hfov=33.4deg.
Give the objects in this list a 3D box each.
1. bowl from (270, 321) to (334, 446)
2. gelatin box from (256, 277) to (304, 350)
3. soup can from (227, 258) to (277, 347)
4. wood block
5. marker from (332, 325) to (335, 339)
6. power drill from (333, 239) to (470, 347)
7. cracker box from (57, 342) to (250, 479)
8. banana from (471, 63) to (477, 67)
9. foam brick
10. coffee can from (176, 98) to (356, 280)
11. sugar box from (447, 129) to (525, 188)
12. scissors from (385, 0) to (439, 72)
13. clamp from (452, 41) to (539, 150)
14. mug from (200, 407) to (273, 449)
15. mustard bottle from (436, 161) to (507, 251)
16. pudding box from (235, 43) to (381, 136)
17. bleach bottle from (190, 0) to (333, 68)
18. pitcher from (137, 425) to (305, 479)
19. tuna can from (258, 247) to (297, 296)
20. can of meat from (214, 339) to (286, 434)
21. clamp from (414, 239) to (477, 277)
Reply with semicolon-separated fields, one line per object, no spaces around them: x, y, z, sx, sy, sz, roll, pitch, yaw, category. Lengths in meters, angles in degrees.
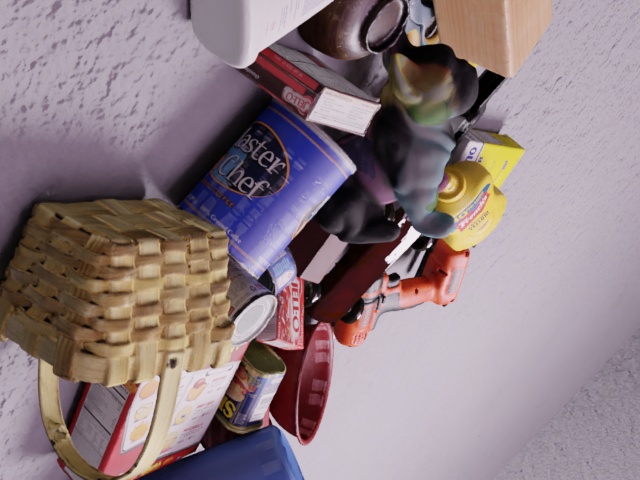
-0.030;0.175;1.350;0.162;0.055;0.162;8;90;-74;bowl
-0.044;0.075;1.206;0.073;0.030;0.089;31;57;-63;gelatin box
-0.099;0.048;1.047;0.068;0.102;0.068;-38;153;-23;soup can
0.166;-0.263;1.037;0.090;0.091;0.206;-55;156;-16;wood block
0.030;0.119;1.456;0.120;0.020;0.020;-26;146;-40;marker
0.107;0.047;1.408;0.187;0.057;0.185;-15;138;-30;power drill
-0.169;0.152;1.117;0.163;0.072;0.214;-15;137;-52;cracker box
0.140;-0.197;1.177;0.197;0.037;0.069;-47;141;-7;banana
-0.008;0.001;1.192;0.078;0.051;0.053;-53;154;8;foam brick
-0.050;-0.048;0.992;0.140;0.103;0.102;-48;155;-2;coffee can
0.196;-0.097;1.395;0.175;0.048;0.093;-5;131;-58;sugar box
0.103;-0.245;1.070;0.096;0.016;0.202;-37;153;-29;scissors
0.170;-0.154;1.222;0.164;0.036;0.210;-39;169;-15;clamp
-0.113;0.207;1.279;0.117;0.093;0.081;-8;136;-12;mug
0.172;-0.048;1.305;0.096;0.058;0.191;-44;157;5;mustard bottle
-0.009;-0.136;0.952;0.113;0.090;0.039;1;124;-60;pudding box
0.008;-0.239;0.870;0.250;0.068;0.103;-36;152;-31;bleach bottle
-0.135;0.313;1.222;0.243;0.145;0.149;-23;175;0;pitcher
-0.064;0.017;1.083;0.033;0.086;0.086;-40;153;-25;tuna can
-0.093;0.152;1.204;0.057;0.102;0.084;-6;129;-50;can of meat
0.171;-0.003;1.494;0.120;0.039;0.171;-48;150;-17;clamp
